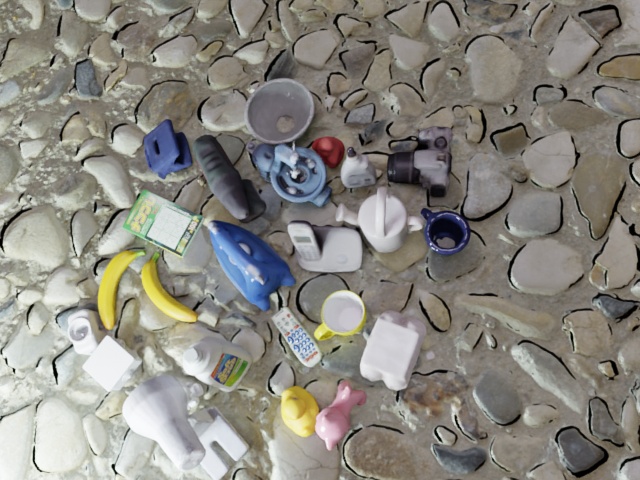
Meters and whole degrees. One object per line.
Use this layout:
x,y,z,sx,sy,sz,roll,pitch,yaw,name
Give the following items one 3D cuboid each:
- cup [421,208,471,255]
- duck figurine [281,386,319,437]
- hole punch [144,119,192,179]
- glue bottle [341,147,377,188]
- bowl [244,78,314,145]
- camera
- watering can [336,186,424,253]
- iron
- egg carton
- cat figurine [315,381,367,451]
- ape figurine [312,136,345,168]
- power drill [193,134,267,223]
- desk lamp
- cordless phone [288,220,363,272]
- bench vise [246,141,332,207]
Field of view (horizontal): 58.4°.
0.254,-0.014,1.193,0.092,0.095,0.117,-44,72,-4,cup
-0.046,0.345,1.153,0.077,0.086,0.104,-28,72,2,duck figurine
-0.370,-0.216,1.361,0.101,0.091,0.108,-21,72,4,hole punch
0.077,-0.159,1.223,0.078,0.173,0.037,-5,74,9,glue bottle
-0.088,-0.288,1.340,0.167,0.075,0.167,-3,74,9,bowl
0.216,-0.175,1.241,0.136,0.101,0.143,3,75,11,camera
0.121,-0.043,1.173,0.172,0.194,0.101,-16,73,6,watering can
-0.177,0.027,1.234,0.119,0.141,0.258,-45,72,-4,iron
0.147,0.222,1.161,0.107,0.069,0.150,18,79,14,egg carton
0.034,0.341,1.123,0.067,0.118,0.128,26,81,16,cat figurine
0.017,-0.205,1.289,0.076,0.092,0.077,-25,72,3,ape figurine
-0.188,-0.114,1.239,0.075,0.209,0.229,-34,72,0,power drill
-0.260,0.369,1.117,0.203,0.214,0.118,42,85,18,desk lamp
0.011,0.004,1.184,0.147,0.185,0.094,-2,74,10,cordless phone
-0.083,-0.154,1.226,0.207,0.220,0.121,14,78,14,bench vise
